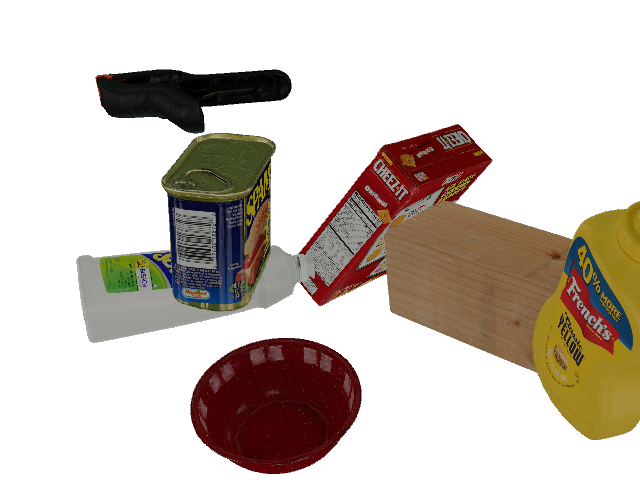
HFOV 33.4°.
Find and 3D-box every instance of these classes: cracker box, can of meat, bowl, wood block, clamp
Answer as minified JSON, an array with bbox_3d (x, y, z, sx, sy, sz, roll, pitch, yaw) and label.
[{"bbox_3d":[0.079,-0.032,1.248,0.163,0.072,0.214,-22,-24,-49],"label":"cracker box"},{"bbox_3d":[-0.064,-0.013,0.699,0.057,0.084,0.102,6,26,8],"label":"can of meat"},{"bbox_3d":[-0.039,0.166,1.010,0.162,0.055,0.162,-5,38,4],"label":"bowl"},{"bbox_3d":[0.165,0.041,0.960,0.090,0.090,0.206,-28,33,-36],"label":"wood block"},{"bbox_3d":[-0.111,-0.121,0.872,0.172,0.039,0.120,17,25,42],"label":"clamp"}]

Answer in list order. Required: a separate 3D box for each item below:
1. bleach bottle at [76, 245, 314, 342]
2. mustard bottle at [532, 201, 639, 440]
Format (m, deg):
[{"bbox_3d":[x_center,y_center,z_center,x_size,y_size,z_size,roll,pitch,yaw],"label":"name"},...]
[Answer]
[{"bbox_3d":[-0.133,0.044,1.161,0.250,0.068,0.102,-10,37,-11],"label":"bleach bottle"},{"bbox_3d":[0.183,0.038,0.651,0.058,0.096,0.192,-10,-36,-13],"label":"mustard bottle"}]
